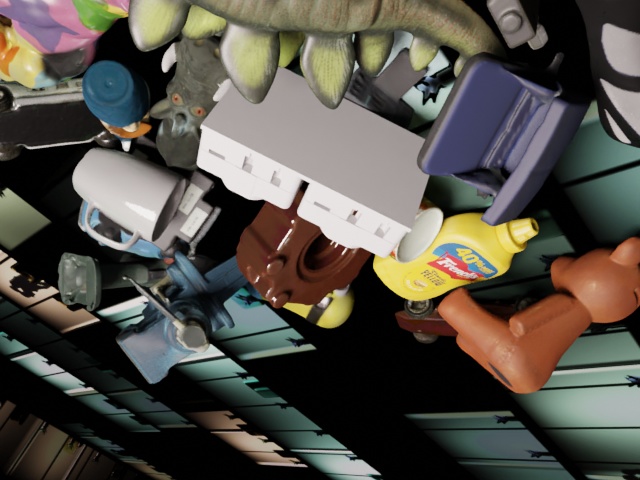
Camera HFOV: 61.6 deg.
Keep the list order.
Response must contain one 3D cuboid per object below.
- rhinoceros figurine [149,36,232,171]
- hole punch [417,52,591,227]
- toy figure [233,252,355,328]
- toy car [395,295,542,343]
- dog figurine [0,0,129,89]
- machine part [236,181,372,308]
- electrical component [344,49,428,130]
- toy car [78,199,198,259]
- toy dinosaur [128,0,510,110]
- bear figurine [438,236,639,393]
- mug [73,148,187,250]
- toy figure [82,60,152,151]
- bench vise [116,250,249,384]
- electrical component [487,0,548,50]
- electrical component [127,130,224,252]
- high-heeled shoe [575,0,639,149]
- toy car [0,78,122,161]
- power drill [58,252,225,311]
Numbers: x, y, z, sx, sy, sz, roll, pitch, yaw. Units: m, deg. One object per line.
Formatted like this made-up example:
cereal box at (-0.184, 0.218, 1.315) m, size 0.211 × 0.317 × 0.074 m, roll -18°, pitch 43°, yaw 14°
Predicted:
rhinoceros figurine at (-0.128, -0.140, 0.542) m, size 0.073 × 0.112 × 0.190 m, roll 33°, pitch 150°, yaw -9°
hole punch at (0.160, -0.077, 0.431) m, size 0.116 × 0.092 × 0.142 m, roll -3°, pitch 126°, yaw -36°
toy figure at (-0.037, 0.062, 0.760) m, size 0.180 × 0.082 × 0.089 m, roll 15°, pitch 131°, yaw 7°
toy car at (0.202, 0.102, 0.708) m, size 0.202 × 0.053 × 0.089 m, roll 0°, pitch 148°, yaw 22°
dog figurine at (-0.212, -0.216, 0.499) m, size 0.219 × 0.108 × 0.191 m, roll 13°, pitch 141°, yaw 9°
machine part at (-0.001, -0.002, 0.590) m, size 0.056 × 0.179 × 0.179 m, roll 46°, pitch 156°, yaw 34°
electrical component at (0.052, -0.124, 0.518) m, size 0.075 × 0.048 × 0.119 m, roll 37°, pitch 142°, yaw -17°
toy car at (-0.246, -0.031, 0.756) m, size 0.161 × 0.109 × 0.103 m, roll 19°, pitch 170°, yaw -19°
toy dinosaur at (-0.016, -0.200, 0.384) m, size 0.471 × 0.105 × 0.198 m, roll 15°, pitch 133°, yaw -15°
bear figurine at (0.249, 0.066, 0.584) m, size 0.132 × 0.196 × 0.120 m, roll 42°, pitch 176°, yaw 44°
mug at (-0.221, -0.046, 0.597) m, size 0.107 × 0.109 × 0.081 m, roll 28°, pitch 157°, yaw -3°
toy figure at (-0.197, -0.131, 0.536) m, size 0.058 × 0.064 × 0.154 m, roll 1°, pitch 178°, yaw -12°
bench vise at (-0.129, 0.057, 0.651) m, size 0.129 × 0.240 × 0.223 m, roll 55°, pitch 163°, yaw -4°
electrical component at (0.143, -0.173, 0.395) m, size 0.021 × 0.063 × 0.094 m, roll -16°, pitch 129°, yaw 39°
electrical component at (-0.192, -0.055, 0.673) m, size 0.134 × 0.058 × 0.115 m, roll 37°, pitch 101°, yaw -13°
high-heeled shoe at (0.204, -0.170, 0.390) m, size 0.248 × 0.086 × 0.145 m, roll 48°, pitch 171°, yaw -3°
toy car at (-0.301, -0.141, 0.606) m, size 0.202 × 0.056 × 0.073 m, roll -13°, pitch 138°, yaw -23°
power drill at (-0.256, 0.049, 0.792) m, size 0.232 × 0.207 × 0.086 m, roll 5°, pitch 101°, yaw 37°
